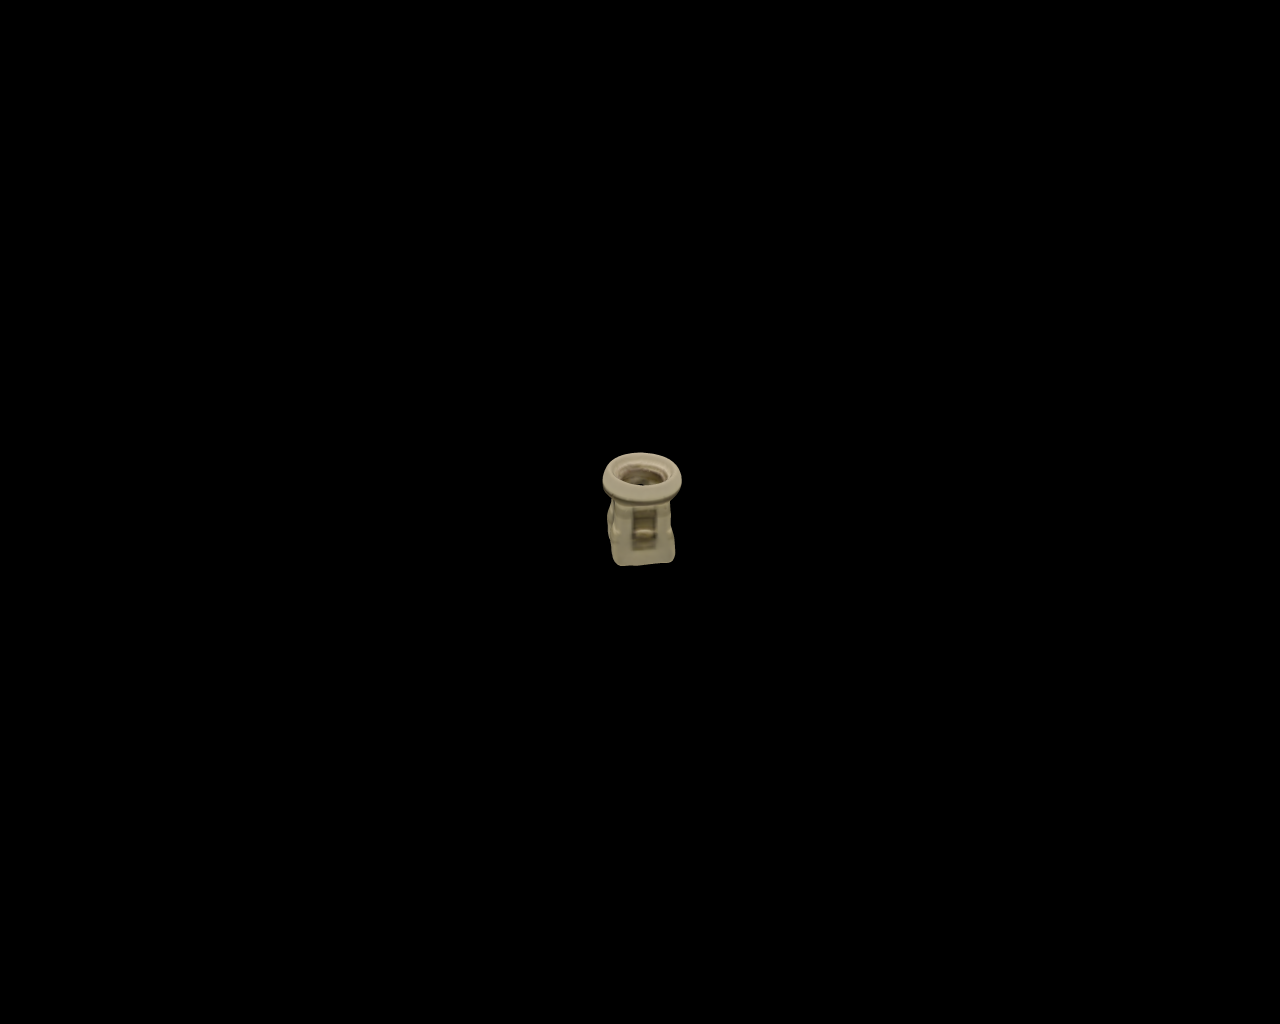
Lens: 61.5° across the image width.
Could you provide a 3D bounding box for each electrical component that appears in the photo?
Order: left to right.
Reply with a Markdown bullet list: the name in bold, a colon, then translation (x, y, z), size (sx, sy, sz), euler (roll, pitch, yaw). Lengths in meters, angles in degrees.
- **electrical component**: translation (0.001, -0.003, 0.650), size (0.048, 0.055, 0.066), euler (-4, 30, -6)
